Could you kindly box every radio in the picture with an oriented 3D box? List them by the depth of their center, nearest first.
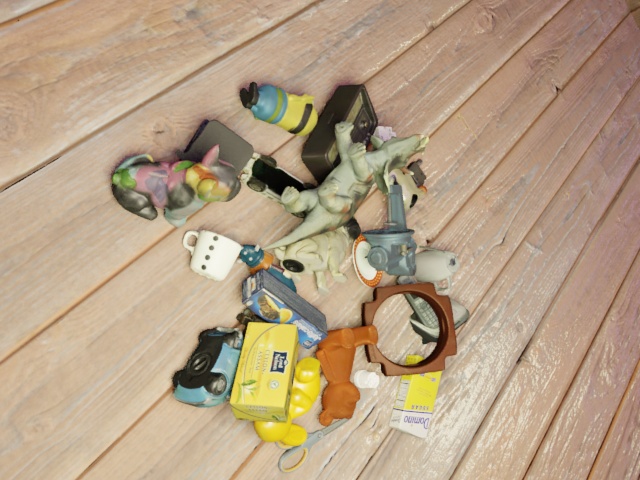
[{"bbox_3d":[0.052,-0.233,1.232,0.229,0.073,0.131,-63,143,-25],"label":"radio"}]

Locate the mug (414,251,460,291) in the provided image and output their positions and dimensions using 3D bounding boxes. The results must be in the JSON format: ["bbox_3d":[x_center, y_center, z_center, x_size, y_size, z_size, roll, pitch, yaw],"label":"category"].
[{"bbox_3d":[0.298,0.076,1.347,0.081,0.107,0.109,-21,91,-34],"label":"mug"}]

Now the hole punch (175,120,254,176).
[{"bbox_3d":[-0.209,-0.171,1.076,0.142,0.092,0.115,35,93,-27],"label":"hole punch"}]

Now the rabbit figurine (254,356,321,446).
[{"bbox_3d":[-0.077,0.322,1.035,0.173,0.122,0.162,-52,147,-59],"label":"rabbit figurine"}]

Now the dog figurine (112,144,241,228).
[{"bbox_3d":[-0.249,-0.105,0.945,0.191,0.219,0.108,19,68,-31],"label":"dog figurine"}]

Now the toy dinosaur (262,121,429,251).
[{"bbox_3d":[0.045,-0.097,1.119,0.405,0.131,0.192,-47,139,-7],"label":"toy dinosaur"}]

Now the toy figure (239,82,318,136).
[{"bbox_3d":[-0.087,-0.283,1.172,0.180,0.082,0.089,6,98,-41],"label":"toy figure"}]

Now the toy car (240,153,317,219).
[{"bbox_3d":[-0.081,-0.112,1.159,0.201,0.056,0.073,31,72,-24],"label":"toy car"}]

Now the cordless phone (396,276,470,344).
[{"bbox_3d":[0.271,0.152,1.337,0.146,0.089,0.184,-26,83,-34],"label":"cordless phone"}]

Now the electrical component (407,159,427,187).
[{"bbox_3d":[0.252,-0.169,1.413,0.063,0.021,0.094,50,58,-16],"label":"electrical component"}]

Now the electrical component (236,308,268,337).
[{"bbox_3d":[-0.122,0.180,1.085,0.102,0.045,0.078,20,99,-27],"label":"electrical component"}]

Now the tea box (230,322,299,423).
[{"bbox_3d":[-0.096,0.237,0.977,0.098,0.068,0.170,1,45,5],"label":"tea box"}]

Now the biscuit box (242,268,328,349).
[{"bbox_3d":[-0.067,0.141,1.079,0.202,0.059,0.063,41,24,-32],"label":"biscuit box"}]

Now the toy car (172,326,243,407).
[{"bbox_3d":[-0.191,0.245,0.999,0.102,0.109,0.162,58,41,-39],"label":"toy car"}]

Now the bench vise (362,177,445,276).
[{"bbox_3d":[0.178,-0.029,1.256,0.223,0.129,0.240,-11,100,-47],"label":"bench vise"}]

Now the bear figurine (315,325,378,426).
[{"bbox_3d":[0.053,0.285,1.132,0.120,0.132,0.196,7,71,-43],"label":"bear figurine"}]

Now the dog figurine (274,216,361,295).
[{"bbox_3d":[-0.003,-0.001,1.177,0.172,0.121,0.190,35,49,-27],"label":"dog figurine"}]

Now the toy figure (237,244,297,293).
[{"bbox_3d":[-0.110,0.064,1.101,0.064,0.058,0.154,-44,111,-12],"label":"toy figure"}]

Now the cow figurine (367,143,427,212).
[{"bbox_3d":[0.168,-0.154,1.320,0.194,0.085,0.127,55,51,-15],"label":"cow figurine"}]

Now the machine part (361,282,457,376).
[{"bbox_3d":[0.199,0.201,1.221,0.201,0.087,0.201,-5,82,-3],"label":"machine part"}]
